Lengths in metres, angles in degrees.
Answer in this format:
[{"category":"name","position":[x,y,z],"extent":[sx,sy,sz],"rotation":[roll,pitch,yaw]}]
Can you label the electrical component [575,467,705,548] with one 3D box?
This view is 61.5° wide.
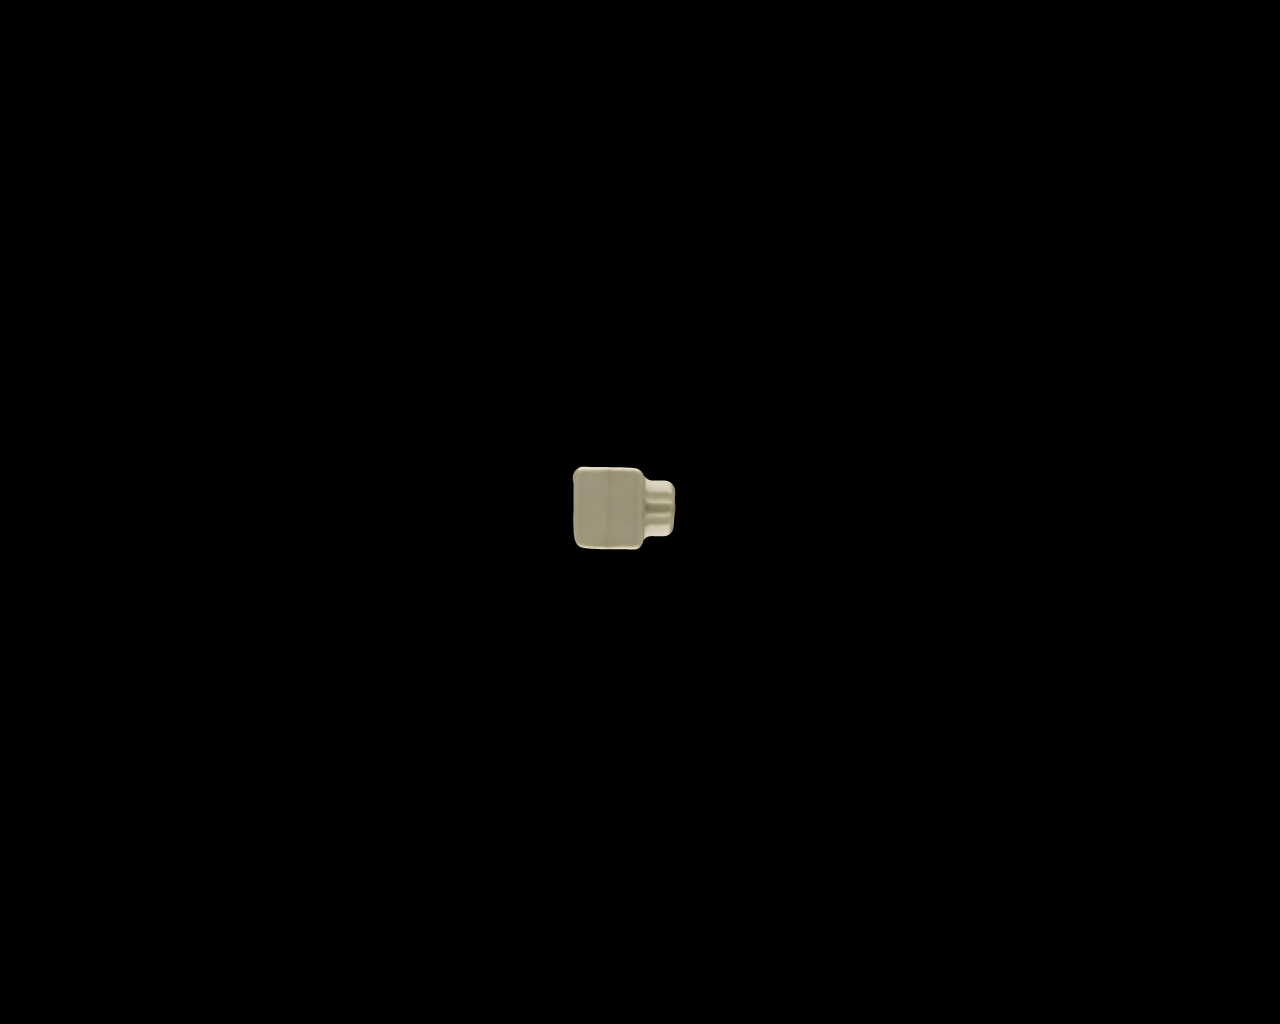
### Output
[{"category":"electrical component","position":[0.001,-0.003,0.650],"extent":[0.077,0.047,0.066],"rotation":[0,0,0]}]
